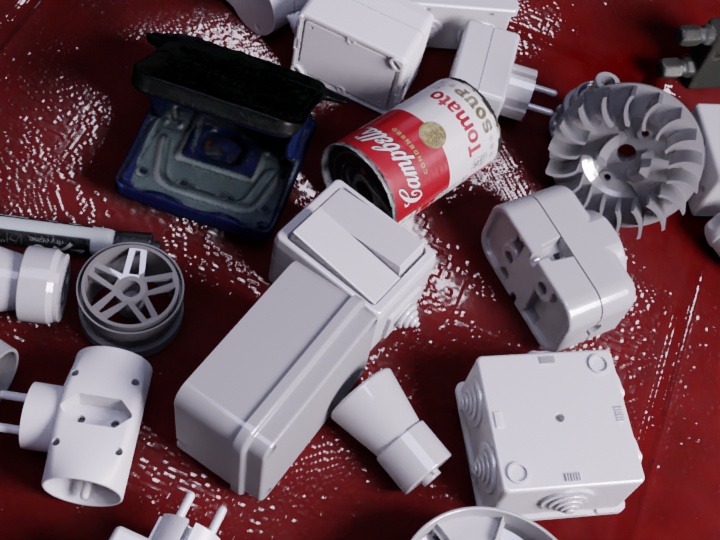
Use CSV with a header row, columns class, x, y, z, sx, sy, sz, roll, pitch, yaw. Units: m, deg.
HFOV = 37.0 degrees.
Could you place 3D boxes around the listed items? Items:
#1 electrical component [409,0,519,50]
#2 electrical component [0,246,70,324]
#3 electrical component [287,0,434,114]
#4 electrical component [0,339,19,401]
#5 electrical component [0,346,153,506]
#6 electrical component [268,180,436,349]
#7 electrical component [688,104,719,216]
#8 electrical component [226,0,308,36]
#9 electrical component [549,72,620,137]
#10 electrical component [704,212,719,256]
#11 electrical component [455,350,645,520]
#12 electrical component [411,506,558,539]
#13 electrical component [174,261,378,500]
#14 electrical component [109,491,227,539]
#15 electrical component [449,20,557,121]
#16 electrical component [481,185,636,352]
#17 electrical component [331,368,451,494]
class,x,y,z,sx,sy,sz,roll,pitch,yaw
electrical component,0.064,-0.210,0.800,0.100,0.048,0.099,2,59,-9
electrical component,-0.200,0.007,0.623,0.055,0.045,0.045,8,58,-6
electrical component,-0.004,-0.163,0.751,0.096,0.061,0.061,26,58,6
electrical component,-0.241,0.060,0.584,0.077,0.044,0.079,25,58,5
electrical component,-0.160,0.082,0.586,0.079,0.043,0.077,9,58,-3
electrical component,0.000,0.000,0.654,0.096,0.061,0.062,38,60,13
electrical component,0.233,-0.077,0.751,0.077,0.047,0.065,0,60,-10
electrical component,-0.106,-0.219,0.772,0.074,0.052,0.138,-37,72,-27
electrical component,0.162,-0.111,0.750,0.048,0.062,0.048,5,59,-8
electrical component,0.262,-0.013,0.726,0.035,0.035,0.061,-24,69,-22
electrical component,0.109,0.095,0.625,0.100,0.048,0.099,-2,59,-11
electrical component,0.065,0.173,0.560,0.099,0.064,0.099,5,59,-8
electrical component,-0.045,0.062,0.599,0.057,0.078,0.113,33,59,13
electrical component,-0.095,0.151,0.554,0.066,0.047,0.076,23,58,4
electrical component,0.101,-0.128,0.758,0.077,0.047,0.065,17,58,0
electrical component,0.128,-0.003,0.684,0.059,0.053,0.095,-19,65,-20
electrical component,0.020,0.094,0.614,0.044,0.044,0.065,-34,76,-26
